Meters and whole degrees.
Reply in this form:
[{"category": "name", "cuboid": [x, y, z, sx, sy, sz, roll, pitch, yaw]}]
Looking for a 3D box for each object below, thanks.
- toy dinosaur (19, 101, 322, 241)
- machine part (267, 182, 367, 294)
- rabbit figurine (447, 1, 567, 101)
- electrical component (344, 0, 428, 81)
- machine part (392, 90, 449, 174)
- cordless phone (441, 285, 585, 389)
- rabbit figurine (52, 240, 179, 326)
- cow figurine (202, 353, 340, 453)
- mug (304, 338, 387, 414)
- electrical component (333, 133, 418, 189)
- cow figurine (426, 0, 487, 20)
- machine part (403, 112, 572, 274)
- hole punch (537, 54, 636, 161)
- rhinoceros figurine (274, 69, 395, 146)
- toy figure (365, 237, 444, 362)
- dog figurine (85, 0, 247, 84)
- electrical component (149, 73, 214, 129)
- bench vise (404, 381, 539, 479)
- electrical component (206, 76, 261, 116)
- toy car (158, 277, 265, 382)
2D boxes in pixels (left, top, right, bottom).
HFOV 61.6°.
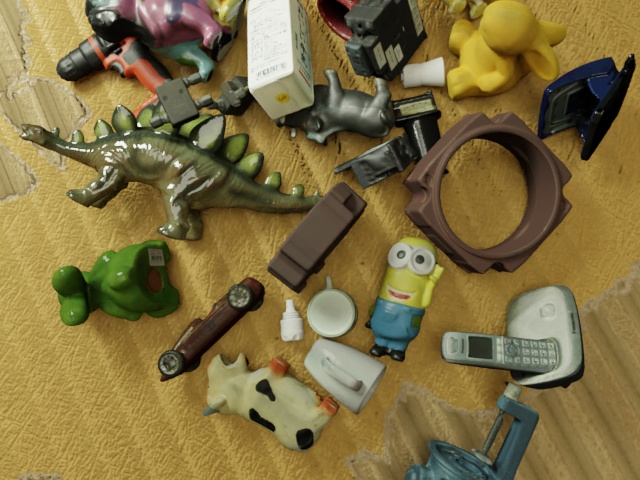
[{"category": "toy dinosaur", "cuboid": [-0.195, -0.098, 0.802, 0.471, 0.105, 0.198, 19, 93, -13]}, {"category": "machine part", "cuboid": [-0.002, -0.002, 0.766, 0.056, 0.179, 0.179, 40, 87, 5]}, {"category": "rabbit figurine", "cuboid": [0.267, -0.274, 0.777, 0.162, 0.173, 0.122, 14, 81, 10]}, {"category": "electrical component", "cuboid": [0.095, -0.311, 0.808, 0.058, 0.114, 0.134, 26, 69, 38]}, {"category": "machine part", "cuboid": [0.161, -0.162, 0.839, 0.084, 0.039, 0.139, -16, 80, -6]}, {"category": "cordless phone", "cuboid": [0.264, 0.130, 0.756, 0.184, 0.088, 0.146, 6, 52, 9]}, {"category": "rabbit figurine", "cuboid": [-0.321, 0.079, 0.798, 0.170, 0.159, 0.121, -15, 92, 17]}, {"category": "cow figurine", "cuboid": [-0.083, 0.235, 0.787, 0.195, 0.085, 0.127, 36, 80, 6]}, {"category": "mug", "cuboid": [0.028, 0.190, 0.775, 0.107, 0.109, 0.080, 29, 91, 20]}, {"category": "electrical component", "cuboid": [0.080, -0.112, 0.813, 0.119, 0.075, 0.047, -24, 100, 33]}, {"category": "cow figurine", "cuboid": [0.197, -0.395, 0.809, 0.098, 0.167, 0.068, 57, 133, 19]}, {"category": "machine part", "cuboid": [0.240, -0.066, 0.774, 0.201, 0.087, 0.201, 44, 86, -7]}, {"category": "hole punch", "cuboid": [0.386, -0.197, 0.786, 0.092, 0.142, 0.116, 33, 72, 32]}, {"category": "rhinoceros figurine", "cuboid": [0.023, -0.195, 0.828, 0.191, 0.073, 0.112, 8, 79, 16]}, {"category": "toy figure", "cuboid": [0.120, 0.083, 0.791, 0.082, 0.089, 0.180, 13, 93, -6]}, {"category": "dog figurine", "cuboid": [-0.241, -0.352, 0.814, 0.219, 0.108, 0.191, 26, 61, -8]}, {"category": "electrical component", "cuboid": [-0.200, -0.193, 0.749, 0.094, 0.021, 0.063, -28, 91, -10]}, {"category": "bench vise", "cuboid": [0.241, 0.318, 0.738, 0.224, 0.129, 0.240, 24, 90, 3]}, {"category": "electrical component", "cuboid": [-0.121, -0.222, 0.838, 0.078, 0.102, 0.045, -45, 78, 22]}, {"category": "toy car", "cuboid": [-0.164, 0.131, 0.799, 0.202, 0.089, 0.053, -43, 83, 0]}]
